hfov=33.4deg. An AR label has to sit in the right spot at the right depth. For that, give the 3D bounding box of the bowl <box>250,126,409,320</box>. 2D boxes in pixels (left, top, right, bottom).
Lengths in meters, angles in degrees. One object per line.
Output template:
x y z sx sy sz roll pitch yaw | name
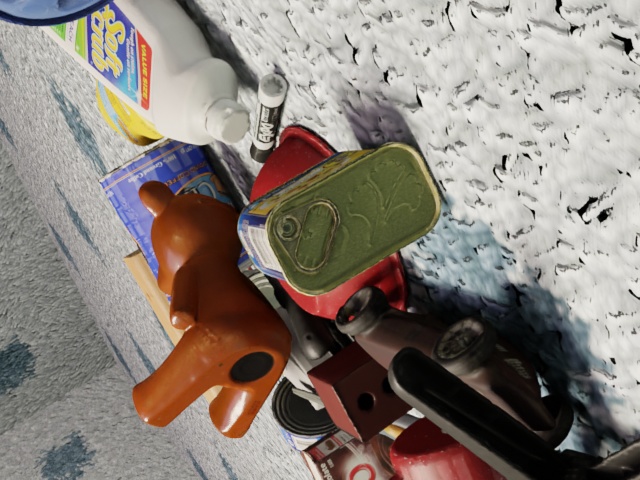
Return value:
-0.005 0.001 0.771 0.162 0.055 0.162 52 163 22 | bowl

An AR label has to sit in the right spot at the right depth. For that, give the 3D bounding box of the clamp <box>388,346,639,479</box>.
0.126 0.127 0.565 0.165 0.036 0.210 13 146 26 | clamp

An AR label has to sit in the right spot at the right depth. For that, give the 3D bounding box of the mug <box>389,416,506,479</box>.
0.086 0.163 0.695 0.081 0.117 0.093 66 167 -8 | mug

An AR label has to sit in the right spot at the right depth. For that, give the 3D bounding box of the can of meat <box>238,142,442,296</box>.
0.007 -0.014 0.627 0.057 0.102 0.084 63 166 -12 | can of meat

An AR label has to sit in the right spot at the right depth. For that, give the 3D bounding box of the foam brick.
0.041 0.101 0.778 0.053 0.078 0.051 61 162 -14 | foam brick

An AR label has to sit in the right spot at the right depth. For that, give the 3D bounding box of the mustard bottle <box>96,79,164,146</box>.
-0.175 -0.137 1.013 0.096 0.058 0.192 62 163 -8 | mustard bottle

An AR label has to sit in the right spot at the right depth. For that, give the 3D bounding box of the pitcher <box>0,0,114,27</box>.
-0.239 -0.277 0.780 0.243 0.149 0.145 58 146 25 | pitcher

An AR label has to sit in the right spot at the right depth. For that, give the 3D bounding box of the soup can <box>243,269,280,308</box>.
-0.063 0.062 1.028 0.068 0.068 0.102 61 163 -7 | soup can

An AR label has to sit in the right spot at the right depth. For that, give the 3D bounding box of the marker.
-0.039 -0.086 0.778 0.020 0.020 0.121 55 164 12 | marker

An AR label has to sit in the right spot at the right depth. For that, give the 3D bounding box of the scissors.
0.054 0.152 0.849 0.096 0.016 0.202 38 163 -20 | scissors

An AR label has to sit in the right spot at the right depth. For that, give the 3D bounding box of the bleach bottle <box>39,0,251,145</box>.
-0.137 -0.157 0.835 0.251 0.067 0.103 41 125 34 | bleach bottle

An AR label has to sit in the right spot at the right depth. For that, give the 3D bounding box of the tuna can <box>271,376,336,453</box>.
0.001 0.152 0.970 0.086 0.086 0.033 42 159 44 | tuna can

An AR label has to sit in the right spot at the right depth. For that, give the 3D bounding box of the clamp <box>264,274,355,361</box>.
-0.018 0.043 0.863 0.171 0.039 0.120 53 -179 20 | clamp

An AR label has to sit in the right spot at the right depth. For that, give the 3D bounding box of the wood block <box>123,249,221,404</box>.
-0.136 0.087 1.248 0.206 0.090 0.091 60 165 -7 | wood block

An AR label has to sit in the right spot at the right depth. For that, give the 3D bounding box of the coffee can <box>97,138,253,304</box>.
-0.132 -0.021 1.017 0.140 0.102 0.103 60 164 -6 | coffee can

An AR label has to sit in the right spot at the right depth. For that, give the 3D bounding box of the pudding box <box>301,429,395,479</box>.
0.048 0.208 0.926 0.113 0.090 0.039 64 164 -16 | pudding box
